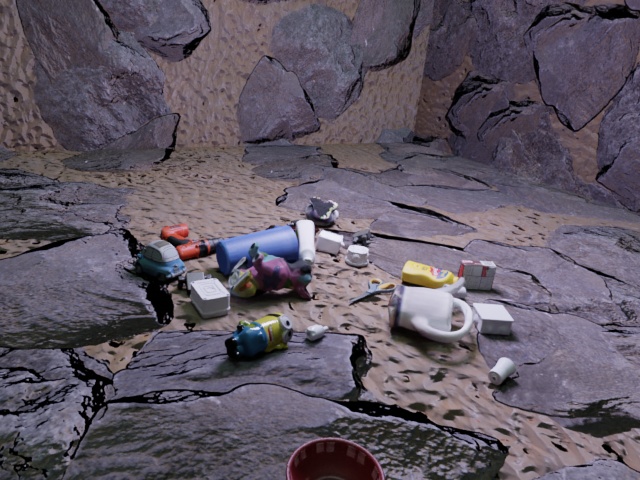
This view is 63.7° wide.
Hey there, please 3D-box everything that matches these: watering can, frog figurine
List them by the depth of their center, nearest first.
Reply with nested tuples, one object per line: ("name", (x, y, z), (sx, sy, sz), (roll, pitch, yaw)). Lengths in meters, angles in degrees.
("watering can", (0.305, 0.175, 1.419), (0.224, 0.102, 0.353), (9, 23, 12))
("frog figurine", (0.006, -0.107, 2.117), (0.137, 0.124, 0.157), (-5, -15, -4))
